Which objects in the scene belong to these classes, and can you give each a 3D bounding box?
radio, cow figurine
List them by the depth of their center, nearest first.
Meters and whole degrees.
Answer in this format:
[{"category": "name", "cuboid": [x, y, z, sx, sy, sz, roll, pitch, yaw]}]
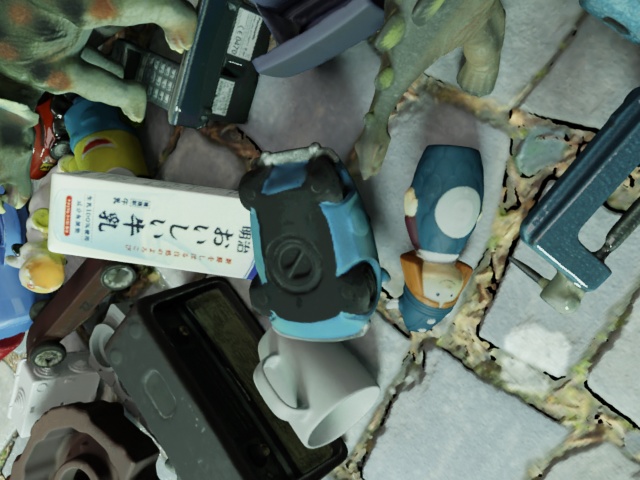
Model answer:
[{"category": "radio", "cuboid": [-0.091, 0.148, 0.510, 0.230, 0.131, 0.073, 49, 118, 18]}, {"category": "cow figurine", "cuboid": [-0.323, -0.012, 0.639, 0.098, 0.068, 0.167, -18, 51, 38]}]

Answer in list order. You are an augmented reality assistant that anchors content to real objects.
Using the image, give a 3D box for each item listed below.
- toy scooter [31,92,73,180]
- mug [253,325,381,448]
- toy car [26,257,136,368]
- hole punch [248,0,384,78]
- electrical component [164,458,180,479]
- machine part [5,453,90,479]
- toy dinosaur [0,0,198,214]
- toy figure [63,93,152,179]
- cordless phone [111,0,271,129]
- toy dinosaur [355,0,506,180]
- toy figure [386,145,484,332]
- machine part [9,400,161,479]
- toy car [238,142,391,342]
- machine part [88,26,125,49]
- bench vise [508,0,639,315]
[{"category": "toy scooter", "cuboid": [-0.334, -0.170, 0.666, 0.135, 0.075, 0.183, -3, 87, 30]}, {"category": "mug", "cuboid": [-0.017, 0.122, 0.484, 0.107, 0.109, 0.080, 48, 121, 34]}, {"category": "toy car", "cuboid": [-0.283, 0.068, 0.640, 0.202, 0.053, 0.089, -48, 46, 12]}, {"category": "hole punch", "cuboid": [0.004, -0.182, 0.435, 0.142, 0.115, 0.092, -24, 75, 28]}, {"category": "electrical component", "cuboid": [-0.142, 0.283, 0.598, 0.094, 0.021, 0.063, 23, 105, 30]}, {"category": "machine part", "cuboid": [-0.306, 0.361, 0.682, 0.201, 0.087, 0.201, -7, 89, 31]}, {"category": "toy dinosaur", "cuboid": [-0.215, -0.199, 0.440, 0.404, 0.192, 0.131, -47, 56, 33]}, {"category": "toy figure", "cuboid": [-0.235, -0.098, 0.608, 0.082, 0.089, 0.180, -29, 71, 25]}, {"category": "cordless phone", "cuboid": [-0.148, -0.201, 0.549, 0.184, 0.088, 0.146, 30, 109, 32]}, {"category": "toy dinosaur", "cuboid": [0.130, -0.238, 0.311, 0.105, 0.198, 0.471, 37, 113, 20]}, {"category": "toy figure", "cuboid": [0.093, 0.003, 0.428, 0.064, 0.058, 0.154, 9, 97, 12]}, {"category": "machine part", "cuboid": [-0.249, 0.264, 0.576, 0.180, 0.056, 0.179, -2, 83, 21]}, {"category": "toy car", "cuboid": [-0.001, -0.001, 0.459, 0.109, 0.103, 0.161, -8, 99, 26]}, {"category": "machine part", "cuboid": [-0.272, -0.225, 0.563, 0.243, 0.079, 0.079, -29, 79, 18]}, {"category": "bench vise", "cuboid": [0.196, -0.067, 0.310, 0.223, 0.129, 0.240, 36, 101, -7]}]
